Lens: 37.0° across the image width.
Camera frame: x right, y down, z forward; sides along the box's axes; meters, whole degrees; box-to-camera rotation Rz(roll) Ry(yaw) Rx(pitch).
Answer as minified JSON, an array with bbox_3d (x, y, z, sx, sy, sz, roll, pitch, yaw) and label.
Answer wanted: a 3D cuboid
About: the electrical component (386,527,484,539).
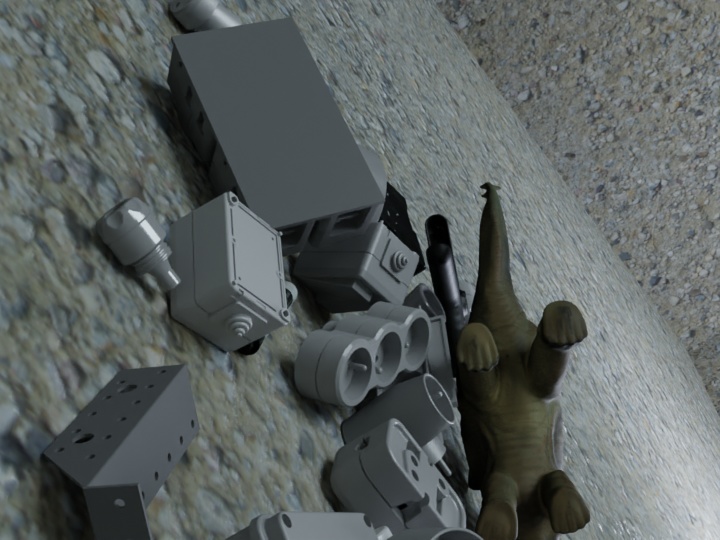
[{"bbox_3d":[0.046,0.210,0.668,0.099,0.064,0.099,21,59,-39],"label":"electrical component"}]

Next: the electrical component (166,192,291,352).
[{"bbox_3d":[-0.091,0.009,0.720,0.062,0.061,0.096,40,32,-44],"label":"electrical component"}]

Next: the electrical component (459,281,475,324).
[{"bbox_3d":[0.122,0.066,1.195,0.095,0.054,0.059,45,21,-36],"label":"electrical component"}]

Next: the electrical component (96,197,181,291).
[{"bbox_3d":[-0.135,-0.014,0.673,0.061,0.035,0.035,55,17,-18],"label":"electrical component"}]

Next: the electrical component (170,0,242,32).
[{"bbox_3d":[-0.146,-0.239,1.014,0.055,0.045,0.045,44,22,-37],"label":"electrical component"}]

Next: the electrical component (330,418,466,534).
[{"bbox_3d":[0.024,0.161,0.759,0.095,0.059,0.053,53,18,-14],"label":"electrical component"}]

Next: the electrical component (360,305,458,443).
[{"bbox_3d":[0.041,0.093,0.911,0.121,0.079,0.063,-92,167,-58],"label":"electrical component"}]

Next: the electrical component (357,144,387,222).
[{"bbox_3d":[-0.020,-0.069,0.982,0.064,0.099,0.099,32,30,-41],"label":"electrical component"}]

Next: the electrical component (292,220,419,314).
[{"bbox_3d":[0.000,0.000,0.903,0.062,0.096,0.061,42,60,-41],"label":"electrical component"}]

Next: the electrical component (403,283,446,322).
[{"bbox_3d":[0.048,0.045,1.029,0.045,0.055,0.045,50,19,-24],"label":"electrical component"}]

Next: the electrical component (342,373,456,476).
[{"bbox_3d":[0.040,0.131,0.824,0.079,0.077,0.043,55,17,-8],"label":"electrical component"}]

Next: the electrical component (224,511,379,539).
[{"bbox_3d":[-0.028,0.178,0.593,0.113,0.057,0.078,24,37,-60],"label":"electrical component"}]

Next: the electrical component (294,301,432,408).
[{"bbox_3d":[-0.009,0.060,0.836,0.138,0.074,0.052,-22,117,-54],"label":"electrical component"}]

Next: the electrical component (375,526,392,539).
[{"bbox_3d":[0.016,0.203,0.697,0.078,0.040,0.040,59,17,5],"label":"electrical component"}]

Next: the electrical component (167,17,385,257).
[{"bbox_3d":[-0.072,-0.104,0.858,0.105,0.060,0.186,-16,67,-25],"label":"electrical component"}]
